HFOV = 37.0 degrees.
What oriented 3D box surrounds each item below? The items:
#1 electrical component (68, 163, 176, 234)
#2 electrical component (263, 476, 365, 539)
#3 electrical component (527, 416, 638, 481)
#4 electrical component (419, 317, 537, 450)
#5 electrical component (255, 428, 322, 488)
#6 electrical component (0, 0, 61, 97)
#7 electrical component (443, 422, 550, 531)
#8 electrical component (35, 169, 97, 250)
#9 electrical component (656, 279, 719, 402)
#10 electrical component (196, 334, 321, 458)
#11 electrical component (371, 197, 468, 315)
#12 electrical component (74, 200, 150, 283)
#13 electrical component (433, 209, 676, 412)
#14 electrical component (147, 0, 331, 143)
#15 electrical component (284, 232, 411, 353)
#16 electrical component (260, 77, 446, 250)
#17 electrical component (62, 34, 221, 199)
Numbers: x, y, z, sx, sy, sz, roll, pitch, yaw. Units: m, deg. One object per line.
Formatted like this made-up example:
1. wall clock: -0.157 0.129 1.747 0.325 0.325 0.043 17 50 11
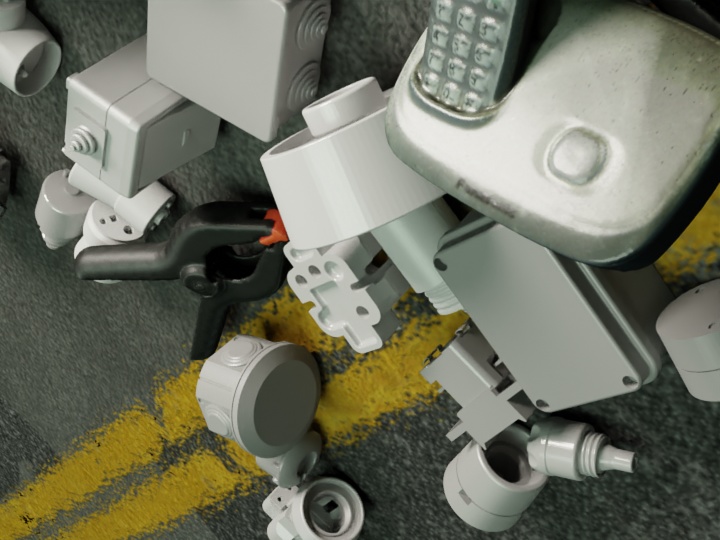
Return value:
1. electrical component: -0.158 -0.056 0.730 0.065 0.044 0.044 39 140 0
2. electrical component: -0.031 0.190 0.817 0.078 0.058 0.057 44 143 2
3. electrical component: 0.131 0.106 0.626 0.061 0.035 0.035 7 127 34
4. electrical component: 0.073 0.063 0.632 0.064 0.042 0.081 45 139 3
5. electrical component: -0.063 0.129 0.804 0.062 0.048 0.048 30 138 28
6. electrical component: -0.238 -0.165 0.702 0.077 0.043 0.079 35 139 11
7. electrical component: 0.086 0.126 0.667 0.055 0.055 0.047 37 136 9
8. electrical component: -0.219 -0.040 0.794 0.040 0.040 0.078 42 140 3
9. electrical component: 0.194 0.011 0.478 0.138 0.052 0.073 -15 113 46
10. electrical component: -0.069 0.085 0.744 0.051 0.080 0.080 14 131 39
11. electrical component: 0.043 -0.008 0.597 0.081 0.043 0.043 53 139 -9
12. electrical component: -0.177 -0.023 0.770 0.045 0.045 0.055 41 140 4
13. electrical component: 0.101 0.010 0.552 0.078 0.057 0.113 -25 105 48
14. electrical component: -0.065 -0.131 0.580 0.100 0.048 0.099 31 138 16
15. electrical component: 0.000 0.000 0.629 0.058 0.057 0.078 -23 107 48
16. electrical component: 0.002 -0.061 0.541 0.108 0.108 0.060 -12 108 45
17. electrical component: -0.128 -0.089 0.632 0.061 0.096 0.061 35 139 12
